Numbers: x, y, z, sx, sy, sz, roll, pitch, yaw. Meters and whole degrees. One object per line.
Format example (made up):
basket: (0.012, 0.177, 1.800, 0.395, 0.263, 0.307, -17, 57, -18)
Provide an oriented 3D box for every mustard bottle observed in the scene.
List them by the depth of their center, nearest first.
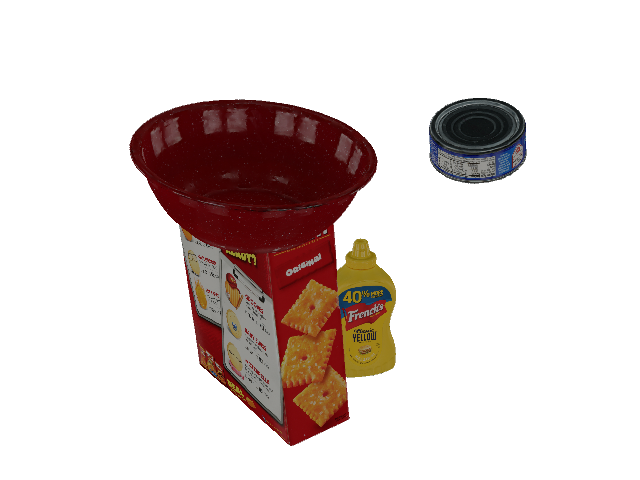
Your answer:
mustard bottle: (0.054, 0.089, 1.445, 0.096, 0.192, 0.058, -4, 22, -9)

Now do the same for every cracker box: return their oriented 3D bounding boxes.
cracker box: (-0.050, 0.041, 0.913, 0.072, 0.214, 0.164, -20, 30, -28)

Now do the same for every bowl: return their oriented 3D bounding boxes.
bowl: (-0.045, -0.037, 0.708, 0.162, 0.055, 0.162, 4, 30, -3)

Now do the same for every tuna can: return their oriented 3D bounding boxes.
tuna can: (0.138, -0.090, 0.942, 0.086, 0.034, 0.086, -5, 41, 4)
